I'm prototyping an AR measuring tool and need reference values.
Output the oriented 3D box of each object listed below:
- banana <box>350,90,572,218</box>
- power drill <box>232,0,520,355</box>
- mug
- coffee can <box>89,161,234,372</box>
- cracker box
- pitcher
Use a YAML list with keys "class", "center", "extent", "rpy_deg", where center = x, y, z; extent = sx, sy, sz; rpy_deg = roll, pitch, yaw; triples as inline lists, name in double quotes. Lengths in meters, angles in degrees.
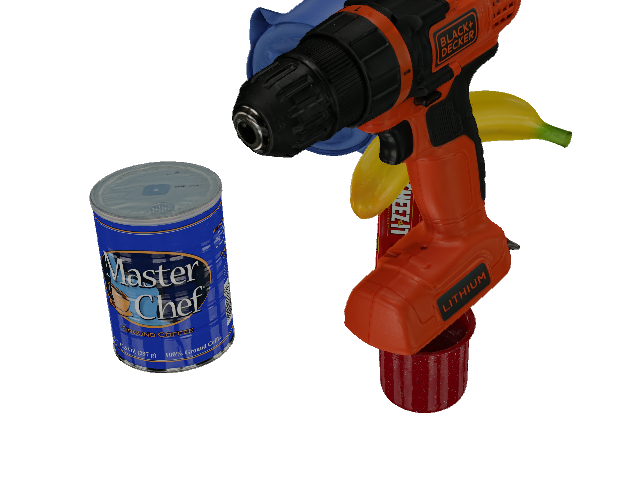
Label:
- class: "banana"
  center: [0.085, -0.068, 0.730]
  extent: [0.197, 0.037, 0.070]
  rpy_deg: [-22, 42, -30]
- class: "power drill"
  center: [0.040, -0.036, 0.543]
  extent: [0.057, 0.187, 0.184]
  rpy_deg: [26, 47, 38]
- class: "mug"
  center: [0.097, 0.096, 0.990]
  extent: [0.093, 0.081, 0.117]
  rpy_deg: [3, 38, 9]
- class: "coffee can"
  center: [-0.125, 0.020, 0.861]
  extent: [0.103, 0.140, 0.103]
  rpy_deg: [-2, 28, 1]
- class: "cracker box"
  center: [0.102, -0.032, 1.212]
  extent: [0.072, 0.164, 0.213]
  rpy_deg: [3, 23, 6]
- class: "pitcher"
  center: [0.056, -0.187, 0.994]
  extent: [0.145, 0.149, 0.242]
  rpy_deg: [13, 43, 30]
